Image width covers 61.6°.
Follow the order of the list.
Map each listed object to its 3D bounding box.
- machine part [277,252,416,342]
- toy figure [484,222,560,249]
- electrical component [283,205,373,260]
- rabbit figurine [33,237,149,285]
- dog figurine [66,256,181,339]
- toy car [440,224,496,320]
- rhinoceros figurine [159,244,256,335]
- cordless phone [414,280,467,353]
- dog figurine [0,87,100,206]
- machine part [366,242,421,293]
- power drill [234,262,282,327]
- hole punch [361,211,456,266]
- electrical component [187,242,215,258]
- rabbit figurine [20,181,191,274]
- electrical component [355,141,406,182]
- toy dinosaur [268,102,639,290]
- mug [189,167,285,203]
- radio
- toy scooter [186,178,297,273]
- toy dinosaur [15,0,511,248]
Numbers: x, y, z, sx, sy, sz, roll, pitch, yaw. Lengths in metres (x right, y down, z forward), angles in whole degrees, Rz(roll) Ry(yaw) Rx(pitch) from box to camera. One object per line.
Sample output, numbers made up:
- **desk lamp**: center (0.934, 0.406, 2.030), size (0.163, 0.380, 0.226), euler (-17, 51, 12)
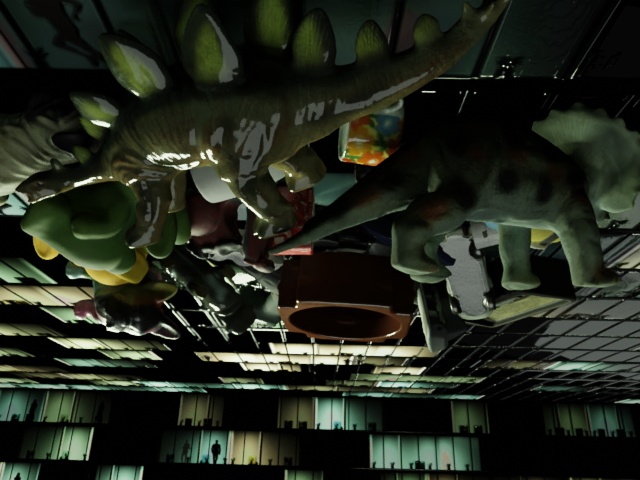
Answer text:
- **machine part**: center (0.041, 0.091, 0.833), size (0.202, 0.087, 0.200), euler (4, 155, 6)
- **toy figure**: center (0.256, -0.043, 0.673), size (0.180, 0.082, 0.089), euler (25, 150, -38)
- **electrical component**: center (-0.002, -0.002, 0.811), size (0.134, 0.058, 0.115), euler (8, 154, -16)
- **rabbit figurine**: center (-0.327, -0.024, 0.750), size (0.163, 0.122, 0.173), euler (-3, 144, 34)
- **dog figurine**: center (-0.286, 0.087, 0.856), size (0.219, 0.108, 0.191), euler (9, -166, 31)
- **toy car**: center (0.233, 0.052, 0.863), size (0.074, 0.056, 0.201), euler (-11, 125, 20)
- **rhinoceros figurine**: center (-0.186, 0.080, 0.886), size (0.190, 0.073, 0.112), euler (42, 150, 1)
- **cordless phone**: center (0.160, 0.112, 0.956), size (0.184, 0.147, 0.088), euler (19, 138, -29)
- **dog figurine**: center (-0.323, -0.094, 0.588), size (0.191, 0.121, 0.172), euler (-12, -168, -10)
- **machine part**: center (0.119, 0.041, 0.895), size (0.139, 0.084, 0.039), euler (27, -178, -24)
- **power drill**: center (-0.089, 0.092, 1.019), size (0.232, 0.086, 0.207), euler (22, 143, -22)
- **hole punch**: center (0.124, -0.014, 0.743), size (0.116, 0.092, 0.142), euler (-10, 158, 34)
- **electrical component**: center (-0.186, -0.017, 0.791), size (0.063, 0.021, 0.093), euler (11, 128, 38)
- **rabbit figurine**: center (-0.223, -0.043, 0.612), size (0.170, 0.121, 0.159), euler (-42, 97, 17)
- **electrical component**: center (0.106, -0.080, 0.635), size (0.119, 0.048, 0.074), euler (-10, 154, 23)
- **toy dinosaur**: center (0.159, -0.052, 0.515), size (0.405, 0.192, 0.131), euler (8, 167, -21)
- **mug**: center (-0.083, -0.099, 0.578), size (0.107, 0.081, 0.109), euler (-13, 145, 8)
- **radio**: center (0.343, 0.102, 1.006), size (0.131, 0.073, 0.229), euler (10, 154, -20)
- **toy scooter**: center (-0.107, -0.020, 0.672), size (0.184, 0.135, 0.075), euler (-11, 170, 26)
- **toy dinosaur**: center (-0.068, -0.103, 0.450), size (0.472, 0.105, 0.198), euler (-11, 129, 14)
